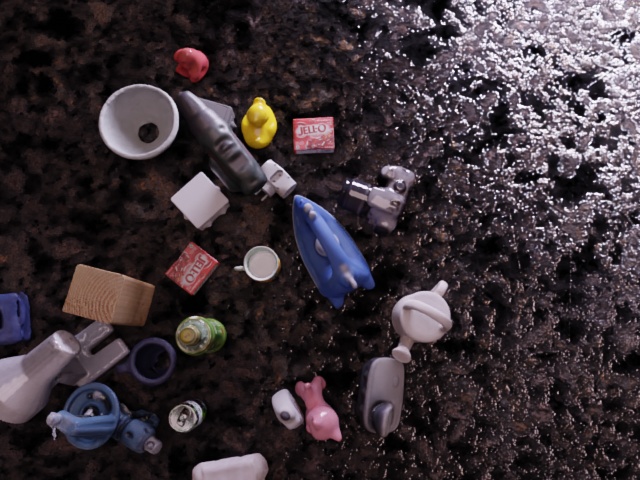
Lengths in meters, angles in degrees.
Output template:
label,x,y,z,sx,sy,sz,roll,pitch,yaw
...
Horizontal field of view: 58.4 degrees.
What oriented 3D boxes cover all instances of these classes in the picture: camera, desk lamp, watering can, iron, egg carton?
label,x,y,z,sx,sy,sz,roll,pitch,yaw
camera,0.114,-0.097,1.204,0.137,0.101,0.143,21,81,2
desk lamp,-0.499,0.235,1.079,0.203,0.213,0.118,-39,83,-7
watering can,0.200,0.158,1.116,0.101,0.194,0.173,11,81,1
iron,0.011,0.004,1.164,0.118,0.141,0.258,-30,82,-6
egg carton,-0.171,0.480,1.119,0.150,0.069,0.107,-10,81,-3

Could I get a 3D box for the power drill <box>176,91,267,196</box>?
label,x,y,z,sx,sy,sz,roll,pitch,yaw
power drill,-0.193,-0.177,1.156,0.076,0.208,0.229,-41,84,-7

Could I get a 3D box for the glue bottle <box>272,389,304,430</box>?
label,x,y,z,sx,sy,sz,roll,pitch,yaw
glue bottle,-0.062,0.329,1.093,0.037,0.173,0.078,-36,83,-6

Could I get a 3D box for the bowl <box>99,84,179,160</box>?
label,x,y,z,sx,sy,sz,roll,pitch,yaw
bowl,-0.380,-0.243,1.231,0.167,0.075,0.167,0,81,-1

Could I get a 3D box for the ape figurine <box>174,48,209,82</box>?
label,x,y,z,sx,sy,sz,roll,pitch,yaw
ape figurine,-0.284,-0.389,1.248,0.076,0.092,0.078,-19,81,-4

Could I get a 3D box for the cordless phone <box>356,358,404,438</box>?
label,x,y,z,sx,sy,sz,roll,pitch,yaw
cordless phone,0.124,0.301,1.096,0.094,0.185,0.148,4,81,0

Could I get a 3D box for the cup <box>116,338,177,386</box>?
label,x,y,z,sx,sy,sz,roll,pitch,yaw
cup,-0.336,0.245,1.141,0.118,0.095,0.092,-15,81,-3

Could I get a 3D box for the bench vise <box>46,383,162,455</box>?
label,x,y,z,sx,sy,sz,roll,pitch,yaw
bench vise,-0.395,0.333,1.062,0.207,0.220,0.121,7,80,0

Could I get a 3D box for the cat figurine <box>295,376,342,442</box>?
label,x,y,z,sx,sy,sz,roll,pitch,yaw
cat figurine,-0.004,0.336,1.121,0.067,0.118,0.128,-21,82,-4

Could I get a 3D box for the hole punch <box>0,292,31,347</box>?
label,x,y,z,sx,sy,sz,roll,pitch,yaw
hole punch,-0.646,0.160,1.151,0.101,0.091,0.109,-9,81,-2

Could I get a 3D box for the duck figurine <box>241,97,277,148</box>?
label,x,y,z,sx,sy,sz,roll,pitch,yaw
duck figurine,-0.134,-0.255,1.232,0.077,0.086,0.104,7,81,0
